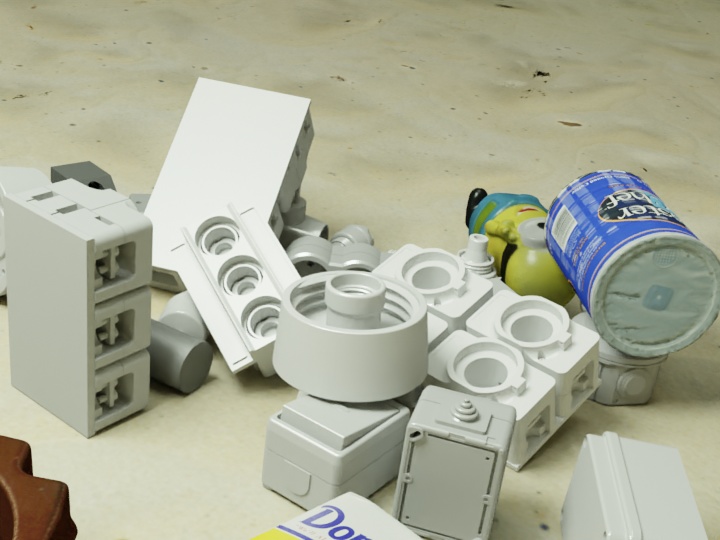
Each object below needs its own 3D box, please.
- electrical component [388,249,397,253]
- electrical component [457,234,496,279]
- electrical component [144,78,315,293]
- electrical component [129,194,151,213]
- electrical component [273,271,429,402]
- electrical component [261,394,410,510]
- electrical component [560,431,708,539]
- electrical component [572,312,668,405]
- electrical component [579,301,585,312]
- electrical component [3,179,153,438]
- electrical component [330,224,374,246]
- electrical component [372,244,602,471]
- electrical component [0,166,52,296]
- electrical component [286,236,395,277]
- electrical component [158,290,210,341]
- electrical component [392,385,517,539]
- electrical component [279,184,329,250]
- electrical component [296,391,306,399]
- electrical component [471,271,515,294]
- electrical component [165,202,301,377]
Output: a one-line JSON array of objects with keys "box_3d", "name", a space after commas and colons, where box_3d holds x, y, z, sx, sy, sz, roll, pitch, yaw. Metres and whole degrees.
[{"box_3d": [0.037, -0.005, 0.999, 0.061, 0.035, 0.035, 12, 26, 13], "name": "electrical component"}, {"box_3d": [0.103, -0.001, 0.978, 0.048, 0.062, 0.048, 6, 25, -3], "name": "electrical component"}, {"box_3d": [-0.117, -0.067, 0.945, 0.105, 0.060, 0.186, 13, 67, 10], "name": "electrical component"}, {"box_3d": [-0.173, -0.062, 1.010, 0.083, 0.075, 0.047, 0, 27, -16], "name": "electrical component"}, {"box_3d": [-0.005, 0.036, 0.732, 0.108, 0.060, 0.108, 3, 24, -1], "name": "electrical component"}, {"box_3d": [-0.011, 0.111, 0.714, 0.062, 0.061, 0.096, 23, 29, 30], "name": "electrical component"}, {"box_3d": [0.161, 0.159, 0.645, 0.057, 0.078, 0.113, 11, 26, 0], "name": "electrical component"}, {"box_3d": [0.207, 0.070, 0.872, 0.080, 0.051, 0.080, 6, 25, -3], "name": "electrical component"}, {"box_3d": [0.237, 0.027, 0.978, 0.081, 0.043, 0.043, -6, 29, -27], "name": "electrical component"}, {"box_3d": [-0.191, 0.023, 0.741, 0.089, 0.150, 0.062, 25, 32, 32], "name": "electrical component"}, {"box_3d": [-0.014, -0.020, 1.015, 0.035, 0.035, 0.061, 21, 31, 25], "name": "electrical component"}, {"box_3d": [0.075, 0.056, 0.815, 0.186, 0.060, 0.105, 27, 52, 35], "name": "electrical component"}, {"box_3d": [-0.285, -0.034, 0.891, 0.060, 0.108, 0.108, -10, 30, -45], "name": "electrical component"}, {"box_3d": [0.000, 0.000, 0.957, 0.138, 0.052, 0.073, 8, 25, 0], "name": "electrical component"}, {"box_3d": [-0.136, 0.036, 0.857, 0.040, 0.040, 0.078, 9, 26, 2], "name": "electrical component"}, {"box_3d": [0.061, 0.117, 0.680, 0.062, 0.096, 0.061, 13, 26, 11], "name": "electrical component"}, {"box_3d": [-0.070, -0.046, 1.001, 0.077, 0.079, 0.043, 13, 26, 11], "name": "electrical component"}, {"box_3d": [-0.022, 0.076, 0.790, 0.045, 0.055, 0.045, 6, 25, -3], "name": "electrical component"}, {"box_3d": [0.104, 0.039, 0.919, 0.064, 0.042, 0.081, -10, 30, -25], "name": "electrical component"}, {"box_3d": [-0.087, 0.017, 0.830, 0.079, 0.063, 0.121, -28, 63, -9], "name": "electrical component"}]
